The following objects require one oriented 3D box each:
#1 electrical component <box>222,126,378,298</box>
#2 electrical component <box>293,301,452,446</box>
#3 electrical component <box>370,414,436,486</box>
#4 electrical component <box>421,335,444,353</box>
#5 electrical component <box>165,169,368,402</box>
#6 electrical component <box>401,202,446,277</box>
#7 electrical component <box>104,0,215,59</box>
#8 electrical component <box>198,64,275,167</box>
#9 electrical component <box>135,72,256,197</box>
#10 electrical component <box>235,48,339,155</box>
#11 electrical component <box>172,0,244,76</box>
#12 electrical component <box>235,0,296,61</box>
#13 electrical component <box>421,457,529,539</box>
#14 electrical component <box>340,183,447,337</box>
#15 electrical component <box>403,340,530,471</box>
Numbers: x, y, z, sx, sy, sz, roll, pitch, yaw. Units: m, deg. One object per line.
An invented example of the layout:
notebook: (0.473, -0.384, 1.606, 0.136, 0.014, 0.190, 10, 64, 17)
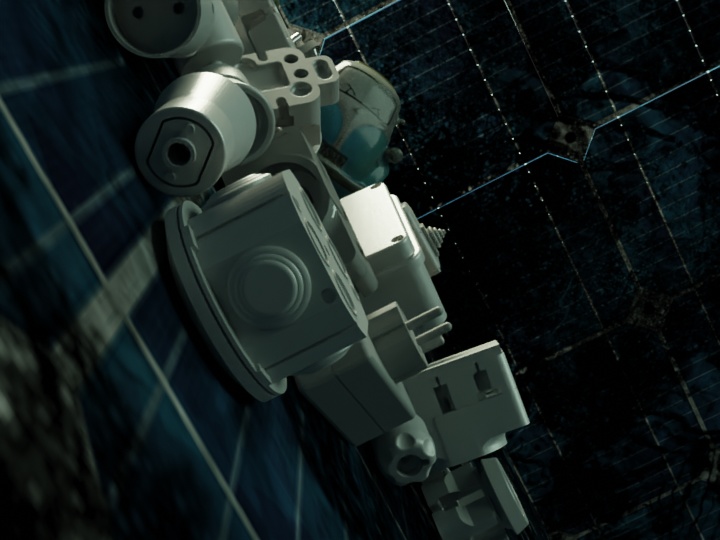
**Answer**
electrical component: (-0.034, -0.025, 0.577, 0.089, 0.050, 0.055, 65, 5, 26)
electrical component: (0.010, 0.040, 0.537, 0.047, 0.076, 0.083, 66, 5, 33)
electrical component: (0.022, 0.097, 0.630, 0.035, 0.035, 0.061, 61, 3, -28)
electrical component: (0.026, 0.019, 0.987, 0.108, 0.056, 0.108, 62, 4, -15)
electrical component: (-0.034, 0.004, 0.400, 0.080, 0.051, 0.080, 63, 4, -9)
electrical component: (0.015, -0.013, 0.784, 0.061, 0.096, 0.061, 61, 6, -5)
electrical component: (-0.093, -0.124, 0.519, 0.043, 0.043, 0.081, 63, 4, -10)
electrical component: (-0.072, -0.086, 0.570, 0.044, 0.044, 0.065, 61, 0, -28)
electrical component: (-0.067, -0.053, 0.430, 0.044, 0.044, 0.065, 62, 9, -16)
electrical component: (-0.052, -0.093, 0.653, 0.057, 0.078, 0.058, 91, -19, -49)
electrical component: (-0.097, -0.144, 0.614, 0.078, 0.040, 0.040, 64, 4, 13)
electrical component: (-0.080, -0.159, 0.778, 0.095, 0.059, 0.053, 66, 5, 28)
electrical component: (0.083, 0.168, 0.764, 0.058, 0.057, 0.078, 58, 7, -49)
electrical component: (0.000, 0.000, 0.653, 0.113, 0.078, 0.057, -107, 172, -66)
electrical component: (0.064, 0.093, 0.744, 0.150, 0.089, 0.061, 23, 47, -83)
